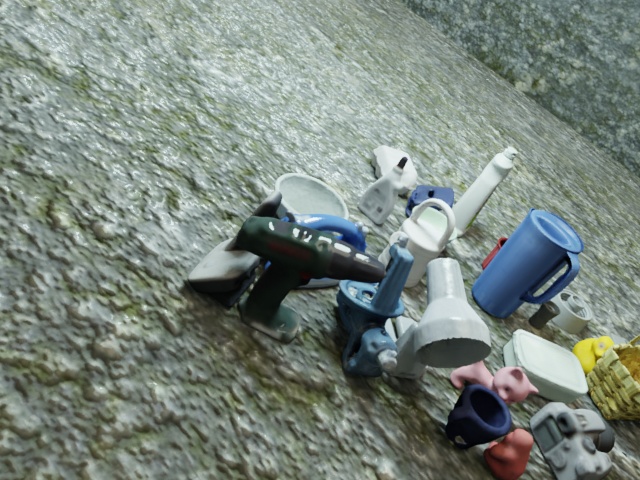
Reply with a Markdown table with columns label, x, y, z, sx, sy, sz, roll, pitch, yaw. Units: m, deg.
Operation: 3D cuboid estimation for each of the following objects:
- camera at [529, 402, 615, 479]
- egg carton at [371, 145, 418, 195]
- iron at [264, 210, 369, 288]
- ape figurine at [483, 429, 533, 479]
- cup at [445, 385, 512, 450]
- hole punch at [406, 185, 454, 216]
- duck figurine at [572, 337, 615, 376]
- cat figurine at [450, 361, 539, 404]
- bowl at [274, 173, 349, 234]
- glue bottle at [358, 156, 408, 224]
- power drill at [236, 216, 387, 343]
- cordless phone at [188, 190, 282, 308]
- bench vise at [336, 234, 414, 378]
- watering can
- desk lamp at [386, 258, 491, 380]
| label | x | y | z | sx | sy | sz | roll | pitch | yaw |
| --- | --- | --- | --- | --- | --- | --- | --- | --- | --- |
| camera | 0.474 | 0.361 | 1.022 | 0.137 | 0.100 | 0.143 | 11 | 39 | -27 |
| egg carton | 0.196 | -0.187 | 1.520 | 0.107 | 0.069 | 0.150 | 13 | 38 | -24 |
| iron | 0.010 | 0.004 | 1.081 | 0.259 | 0.141 | 0.118 | 2 | 44 | -35 |
| ape figurine | 0.312 | 0.342 | 0.932 | 0.078 | 0.092 | 0.076 | 14 | 38 | -23 |
| cup | 0.238 | 0.298 | 0.928 | 0.118 | 0.095 | 0.091 | 5 | 42 | -33 |
| hole punch | 0.279 | -0.098 | 1.453 | 0.101 | 0.091 | 0.109 | 28 | 35 | -4 |
| duck figurine | 0.622 | 0.249 | 1.286 | 0.077 | 0.086 | 0.105 | 34 | 35 | 4 |
| cat figurine | 0.318 | 0.251 | 1.027 | 0.127 | 0.117 | 0.067 | 45 | 37 | 19 |
| bowl | -0.030 | -0.059 | 1.188 | 0.168 | 0.074 | 0.167 | 20 | 36 | -15 |
| glue bottle | 0.156 | -0.121 | 1.317 | 0.078 | 0.173 | 0.037 | 45 | 37 | 19 |
| power drill | -0.037 | 0.064 | 0.913 | 0.230 | 0.208 | 0.075 | 27 | 35 | -6 |
| cordless phone | -0.130 | 0.004 | 0.936 | 0.094 | 0.185 | 0.148 | 30 | 35 | -1 |
| bench vise | 0.112 | 0.111 | 0.956 | 0.122 | 0.219 | 0.207 | 0 | 45 | -36 |
| watering can | 0.205 | 0.003 | 1.182 | 0.101 | 0.194 | 0.173 | 36 | 35 | 8 |
| desk lamp | 0.182 | 0.146 | 0.970 | 0.118 | 0.213 | 0.203 | 15 | 38 | -21 |
